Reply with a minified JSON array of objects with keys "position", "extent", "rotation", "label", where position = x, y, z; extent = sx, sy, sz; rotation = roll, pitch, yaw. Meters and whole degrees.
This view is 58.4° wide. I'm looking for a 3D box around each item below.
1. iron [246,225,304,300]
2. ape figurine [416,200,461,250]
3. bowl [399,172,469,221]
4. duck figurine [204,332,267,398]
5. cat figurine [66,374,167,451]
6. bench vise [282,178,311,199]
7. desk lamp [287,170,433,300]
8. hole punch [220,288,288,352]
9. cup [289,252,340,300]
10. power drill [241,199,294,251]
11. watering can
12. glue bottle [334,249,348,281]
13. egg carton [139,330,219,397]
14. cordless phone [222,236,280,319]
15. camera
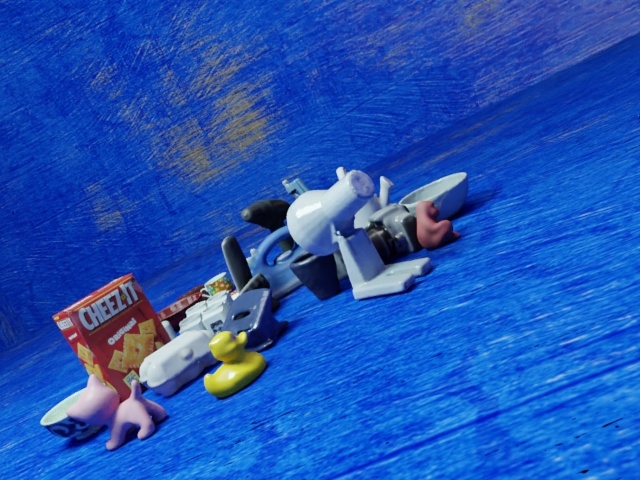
[{"position":[-0.091,0.045,1.347],"extent":[0.259,0.141,0.118],"rotation":[-33,12,-31],"label":"iron"},{"position":[0.214,-0.034,1.095],"extent":[0.076,0.092,0.078],"rotation":[-25,10,9],"label":"ape figurine"},{"position":[0.261,-0.081,1.267],"extent":[0.167,0.075,0.167],"rotation":[-26,10,5],"label":"bowl"},{"position":[-0.145,0.189,0.906],"extent":[0.105,0.086,0.077],"rotation":[-34,12,-33],"label":"duck figurine"},{"position":[-0.327,0.264,0.907],"extent":[0.127,0.118,0.067],"rotation":[-24,10,14],"label":"cat figurine"},{"position":[0.000,-0.087,1.557],"extent":[0.207,0.220,0.121],"rotation":[-23,11,20],"label":"bench vise"},{"position":[0.061,-0.010,1.015],"extent":[0.202,0.214,0.118],"rotation":[-16,15,47],"label":"desk lamp"},{"position":[-0.128,0.150,1.048],"extent":[0.108,0.091,0.101],"rotation":[-21,12,33],"label":"hole punch"},{"position":[0.005,0.063,1.138],"extent":[0.091,0.095,0.118],"rotation":[-19,13,39],"label":"cup"},{"position":[-0.114,-0.018,1.534],"extent":[0.075,0.208,0.230],"rotation":[-23,11,21],"label":"power drill"},{"position":[0.100,-0.097,1.420],"extent":[0.173,0.194,0.101],"rotation":[-28,10,-7],"label":"watering can"},{"position":[0.011,0.004,1.194],"extent":[0.078,0.173,0.037],"rotation":[-26,10,3],"label":"glue bottle"},{"position":[-0.259,0.226,1.066],"extent":[0.151,0.069,0.107],"rotation":[-34,12,-34],"label":"egg carton"},{"position":[-0.174,0.090,1.201],"extent":[0.094,0.185,0.148],"rotation":[-24,10,16],"label":"cordless phone"},{"position":[0.123,-0.007,1.171],"extent":[0.137,0.101,0.143],"rotation":[-30,10,-16],"label":"camera"}]
